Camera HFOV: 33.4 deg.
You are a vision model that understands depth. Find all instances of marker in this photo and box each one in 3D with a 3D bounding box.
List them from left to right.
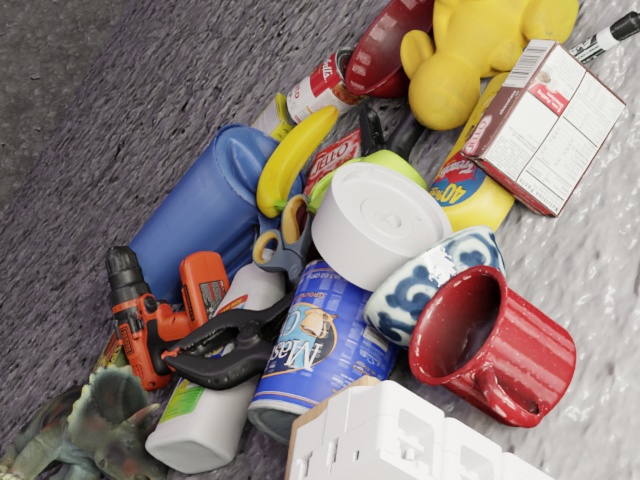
[{"bbox_3d":[0.230,-0.163,0.924,0.121,0.020,0.020,-30,34,45],"label":"marker"}]

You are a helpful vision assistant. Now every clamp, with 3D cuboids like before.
[{"bbox_3d":[-0.056,0.091,1.044,0.210,0.036,0.164,-10,41,26],"label":"clamp"},{"bbox_3d":[0.073,-0.088,1.102,0.120,0.039,0.171,-27,43,49],"label":"clamp"}]

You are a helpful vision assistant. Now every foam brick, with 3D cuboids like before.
[{"bbox_3d":[-0.007,0.001,1.123,0.051,0.053,0.078,-53,22,7],"label":"foam brick"}]

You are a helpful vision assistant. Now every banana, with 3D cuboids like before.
[{"bbox_3d":[-0.031,-0.084,1.214,0.070,0.037,0.197,-9,38,28],"label":"banana"}]

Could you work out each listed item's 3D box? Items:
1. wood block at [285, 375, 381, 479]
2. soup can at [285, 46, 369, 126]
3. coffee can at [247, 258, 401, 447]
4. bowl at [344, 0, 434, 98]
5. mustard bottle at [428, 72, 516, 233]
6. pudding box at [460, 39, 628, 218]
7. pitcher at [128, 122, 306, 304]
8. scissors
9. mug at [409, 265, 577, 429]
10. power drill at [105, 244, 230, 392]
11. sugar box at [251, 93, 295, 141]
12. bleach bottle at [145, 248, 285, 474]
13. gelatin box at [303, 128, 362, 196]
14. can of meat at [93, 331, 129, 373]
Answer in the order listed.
[{"bbox_3d":[0.029,0.211,0.735,0.090,0.090,0.206,-38,29,35],"label":"wood block"},{"bbox_3d":[0.014,-0.180,1.297,0.102,0.068,0.068,-34,32,42],"label":"soup can"},{"bbox_3d":[0.011,0.101,0.895,0.103,0.102,0.140,-19,43,54],"label":"coffee can"},{"bbox_3d":[0.100,-0.214,1.191,0.162,0.055,0.162,-43,27,27],"label":"bowl"},{"bbox_3d":[0.135,-0.050,0.911,0.191,0.058,0.096,-59,24,-7],"label":"mustard bottle"},{"bbox_3d":[0.177,-0.087,0.840,0.113,0.090,0.039,-56,25,-3],"label":"pudding box"},{"bbox_3d":[-0.135,-0.014,1.307,0.243,0.145,0.149,-42,4,37],"label":"pitcher"},{"bbox_3d":[-0.034,0.037,1.047,0.096,0.016,0.201,-34,37,32],"label":"scissors"},{"bbox_3d":[0.123,0.083,0.731,0.093,0.081,0.117,-47,25,19],"label":"mug"},{"bbox_3d":[-0.180,0.074,1.254,0.188,0.057,0.184,-25,81,47],"label":"power drill"},{"bbox_3d":[-0.090,-0.104,1.426,0.176,0.048,0.093,-50,24,22],"label":"sugar box"},{"bbox_3d":[-0.096,0.118,1.131,0.103,0.068,0.250,-24,36,45],"label":"bleach bottle"},{"bbox_3d":[0.021,-0.078,1.198,0.089,0.030,0.073,-26,37,48],"label":"gelatin box"},{"bbox_3d":[-0.243,0.148,1.378,0.084,0.057,0.102,-17,44,59],"label":"can of meat"}]
